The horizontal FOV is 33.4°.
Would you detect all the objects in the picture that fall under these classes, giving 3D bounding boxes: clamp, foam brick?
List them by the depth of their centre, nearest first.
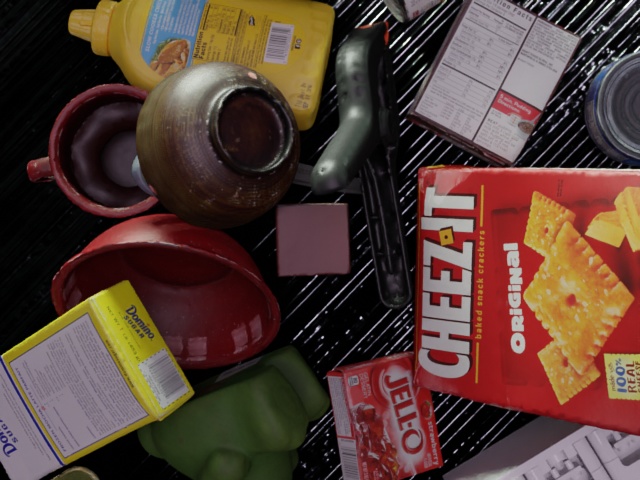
[{"bbox_3d":[0.031,-0.075,0.745,0.036,0.164,0.210,-8,64,17],"label":"clamp"},{"bbox_3d":[-0.005,0.001,0.779,0.053,0.078,0.051,-1,88,0],"label":"foam brick"}]

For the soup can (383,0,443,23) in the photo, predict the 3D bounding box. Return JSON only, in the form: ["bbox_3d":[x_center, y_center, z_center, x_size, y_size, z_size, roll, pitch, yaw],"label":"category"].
[{"bbox_3d":[0.088,-0.214,0.784,0.102,0.068,0.068,-31,90,1],"label":"soup can"}]

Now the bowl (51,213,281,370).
[{"bbox_3d":[-0.106,0.030,0.762,0.162,0.162,0.055,5,53,0],"label":"bowl"}]

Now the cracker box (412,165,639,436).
[{"bbox_3d":[0.160,0.033,0.712,0.071,0.214,0.164,-2,95,-43],"label":"cracker box"}]

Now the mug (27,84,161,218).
[{"bbox_3d":[-0.153,-0.059,0.776,0.117,0.081,0.093,-14,90,-1],"label":"mug"}]

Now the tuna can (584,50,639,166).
[{"bbox_3d":[0.245,-0.099,0.800,0.086,0.034,0.086,0,90,0],"label":"tuna can"}]

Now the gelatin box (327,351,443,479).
[{"bbox_3d":[0.048,0.131,0.787,0.073,0.030,0.089,-9,91,-30],"label":"gelatin box"}]

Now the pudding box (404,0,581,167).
[{"bbox_3d":[0.129,-0.121,0.798,0.090,0.039,0.113,28,88,0],"label":"pudding box"}]

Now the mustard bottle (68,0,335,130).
[{"bbox_3d":[-0.090,-0.143,0.786,0.191,0.058,0.096,11,71,1],"label":"mustard bottle"}]

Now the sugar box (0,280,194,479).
[{"bbox_3d":[-0.176,0.105,0.750,0.177,0.048,0.093,-29,91,39],"label":"sugar box"}]

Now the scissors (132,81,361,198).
[{"bbox_3d":[-0.042,-0.070,0.761,0.201,0.016,0.096,-8,90,-34],"label":"scissors"}]

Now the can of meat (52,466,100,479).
[{"bbox_3d":[-0.184,0.225,0.771,0.084,0.057,0.102,-32,89,40],"label":"can of meat"}]
